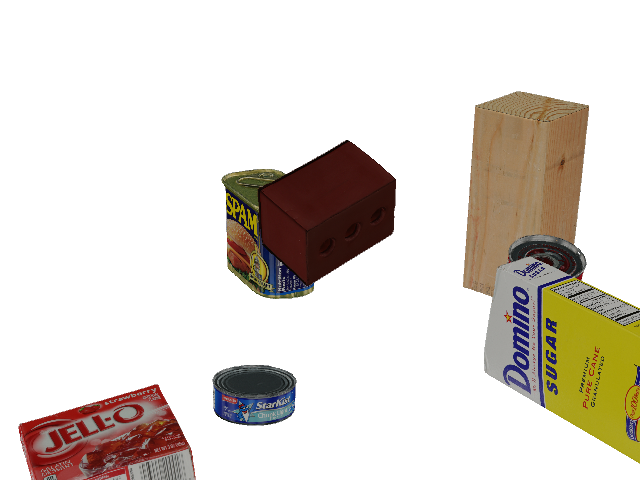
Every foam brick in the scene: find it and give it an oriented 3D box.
[{"bbox_3d":[0.005,-0.019,0.696,0.078,0.053,0.051,-31,52,-26],"label":"foam brick"}]

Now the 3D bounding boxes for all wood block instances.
[{"bbox_3d":[0.219,-0.045,1.146,0.090,0.206,0.090,19,28,37],"label":"wood block"}]

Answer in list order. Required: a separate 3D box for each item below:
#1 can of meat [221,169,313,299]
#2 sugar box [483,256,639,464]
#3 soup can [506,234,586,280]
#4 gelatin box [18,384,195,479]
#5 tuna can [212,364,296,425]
[{"bbox_3d":[-0.044,-0.006,0.911,0.057,0.084,0.102,-10,24,-25],"label":"can of meat"},{"bbox_3d":[0.195,0.086,0.753,0.048,0.093,0.176,-16,29,-39],"label":"sugar box"},{"bbox_3d":[0.196,0.055,0.967,0.068,0.102,0.068,2,35,-2],"label":"soup can"},{"bbox_3d":[-0.127,0.124,0.627,0.089,0.030,0.073,-14,27,-18],"label":"gelatin box"},{"bbox_3d":[-0.068,0.158,1.093,0.086,0.034,0.086,2,14,-1],"label":"tuna can"}]
